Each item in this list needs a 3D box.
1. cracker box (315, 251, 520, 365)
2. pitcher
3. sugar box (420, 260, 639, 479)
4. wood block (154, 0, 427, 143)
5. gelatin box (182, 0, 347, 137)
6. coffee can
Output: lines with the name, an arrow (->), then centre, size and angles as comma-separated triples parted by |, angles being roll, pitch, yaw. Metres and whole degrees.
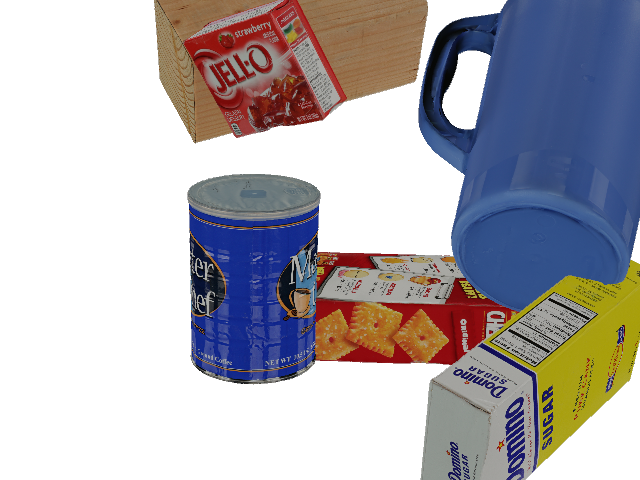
cracker box -> 0.087, 0.068, 1.079 | 0.214, 0.072, 0.164 | 2, 16, 6
pitcher -> 0.153, -0.072, 0.722 | 0.149, 0.242, 0.145 | -24, -60, 40
sugar box -> 0.131, 0.083, 0.630 | 0.048, 0.093, 0.175 | 27, 43, 32
wood block -> -0.025, -0.166, 0.894 | 0.205, 0.090, 0.091 | -18, -36, -18
gelatin box -> -0.036, -0.107, 0.668 | 0.089, 0.073, 0.030 | -4, 31, 46
coffee can -> -0.053, 0.028, 0.844 | 0.103, 0.140, 0.103 | 1, 19, -1
